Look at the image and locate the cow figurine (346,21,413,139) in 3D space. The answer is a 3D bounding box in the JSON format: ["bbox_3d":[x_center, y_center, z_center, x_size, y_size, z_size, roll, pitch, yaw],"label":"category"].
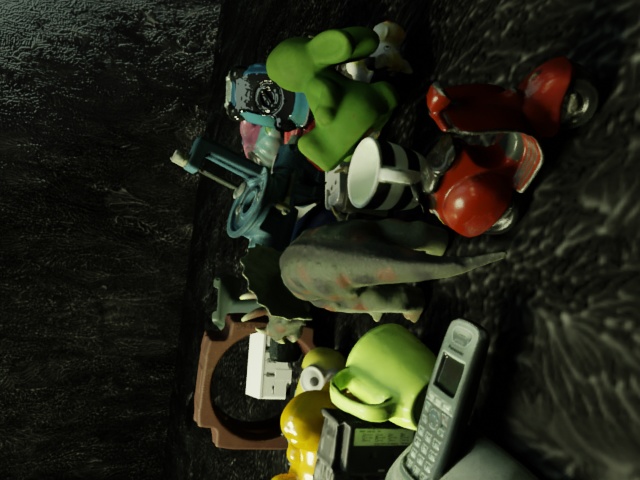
[{"bbox_3d":[0.077,-0.209,0.746,0.167,0.068,0.098,112,150,-43],"label":"cow figurine"}]

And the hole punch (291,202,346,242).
[{"bbox_3d":[-0.002,-0.003,0.862,0.142,0.092,0.115,-140,64,-71],"label":"hole punch"}]

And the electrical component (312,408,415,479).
[{"bbox_3d":[0.052,0.253,0.582,0.058,0.115,0.134,-179,98,-72],"label":"electrical component"}]

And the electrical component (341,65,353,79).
[{"bbox_3d":[0.062,-0.248,0.799,0.094,0.063,0.021,-59,27,27],"label":"electrical component"}]

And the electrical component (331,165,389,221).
[{"bbox_3d":[0.057,-0.063,0.737,0.045,0.078,0.102,161,113,-81],"label":"electrical component"}]

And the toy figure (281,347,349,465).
[{"bbox_3d":[-0.008,0.246,0.797,0.089,0.082,0.180,-134,52,-62],"label":"toy figure"}]

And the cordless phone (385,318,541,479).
[{"bbox_3d":[0.133,0.167,0.449,0.147,0.089,0.184,-158,81,-69],"label":"cordless phone"}]

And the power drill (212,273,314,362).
[{"bbox_3d":[-0.096,0.101,0.989,0.208,0.086,0.232,1,85,27],"label":"power drill"}]

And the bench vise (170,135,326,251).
[{"bbox_3d":[-0.104,-0.095,0.824,0.129,0.240,0.223,-3,64,61],"label":"bench vise"}]

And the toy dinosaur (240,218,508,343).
[{"bbox_3d":[0.018,0.035,0.643,0.405,0.192,0.131,140,131,-63],"label":"toy dinosaur"}]

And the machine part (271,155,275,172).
[{"bbox_3d":[-0.067,-0.081,1.075,0.079,0.079,0.243,-165,83,-70],"label":"machine part"}]

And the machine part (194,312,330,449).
[{"bbox_3d":[-0.094,0.221,0.859,0.087,0.201,0.201,-174,91,-74],"label":"machine part"}]

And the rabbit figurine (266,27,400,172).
[{"bbox_3d":[0.005,-0.194,0.677,0.159,0.170,0.121,-48,-6,38],"label":"rabbit figurine"}]

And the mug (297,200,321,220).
[{"bbox_3d":[-0.038,-0.078,0.979,0.107,0.081,0.109,-96,-2,-56],"label":"mug"}]

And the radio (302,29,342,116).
[{"bbox_3d":[0.018,-0.278,0.920,0.230,0.073,0.131,-124,45,-61],"label":"radio"}]

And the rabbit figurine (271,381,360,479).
[{"bbox_3d":[0.012,0.245,0.654,0.122,0.162,0.173,11,133,40],"label":"rabbit figurine"}]

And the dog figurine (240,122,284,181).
[{"bbox_3d":[-0.099,-0.187,1.160,0.109,0.191,0.219,4,115,35],"label":"dog figurine"}]

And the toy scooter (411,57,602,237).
[{"bbox_3d":[0.133,-0.077,0.456,0.183,0.135,0.075,115,152,-42],"label":"toy scooter"}]

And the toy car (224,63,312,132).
[{"bbox_3d":[-0.073,-0.237,0.894,0.103,0.162,0.109,-24,-61,-64],"label":"toy car"}]
